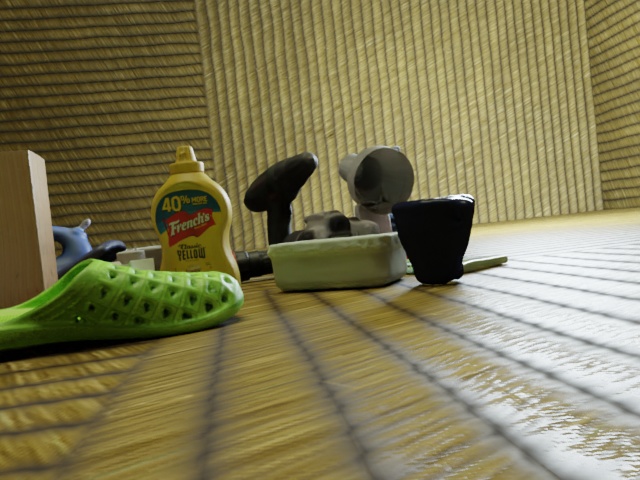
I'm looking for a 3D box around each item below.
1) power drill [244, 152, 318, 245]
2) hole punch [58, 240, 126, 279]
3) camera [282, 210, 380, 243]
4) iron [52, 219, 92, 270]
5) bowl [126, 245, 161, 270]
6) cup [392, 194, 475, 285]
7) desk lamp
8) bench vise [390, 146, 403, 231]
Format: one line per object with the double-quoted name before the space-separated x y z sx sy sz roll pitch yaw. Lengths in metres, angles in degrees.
"power drill" -0.065 -0.045 1.075 0.076 0.208 0.228 -7 2 -36
"hole punch" -0.350 0.050 0.872 0.101 0.091 0.108 -6 1 -1
"camera" 0.009 0.003 0.956 0.144 0.101 0.136 -7 2 -40
"iron" -0.542 0.041 1.066 0.259 0.141 0.118 -7 2 -28
"bowl" -0.308 0.047 1.117 0.167 0.075 0.167 -6 1 0
"cup" 0.134 0.001 0.624 0.092 0.095 0.117 -7 2 -20
"desk lamp" 0.091 -0.065 1.083 0.118 0.213 0.203 -7 2 -18
"bench vise" 0.131 -0.075 1.184 0.122 0.220 0.206 -7 2 -37
